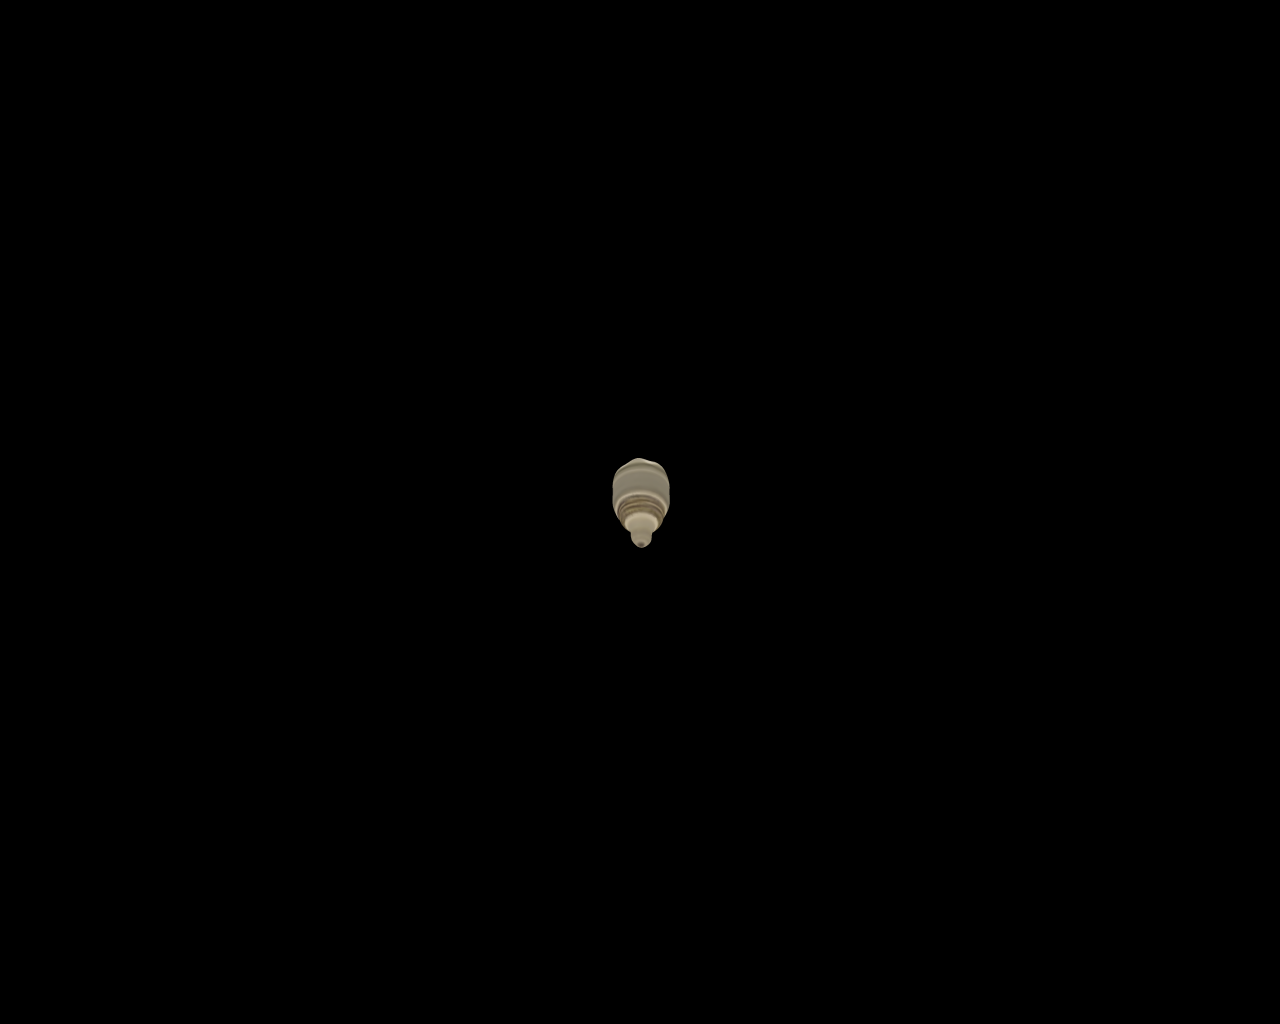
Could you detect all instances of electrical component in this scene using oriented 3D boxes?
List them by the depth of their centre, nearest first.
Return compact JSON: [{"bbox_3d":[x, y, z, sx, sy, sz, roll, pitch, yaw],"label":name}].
[{"bbox_3d":[0.001,-0.003,0.650,0.035,0.061,0.035,0,-43,0],"label":"electrical component"}]
